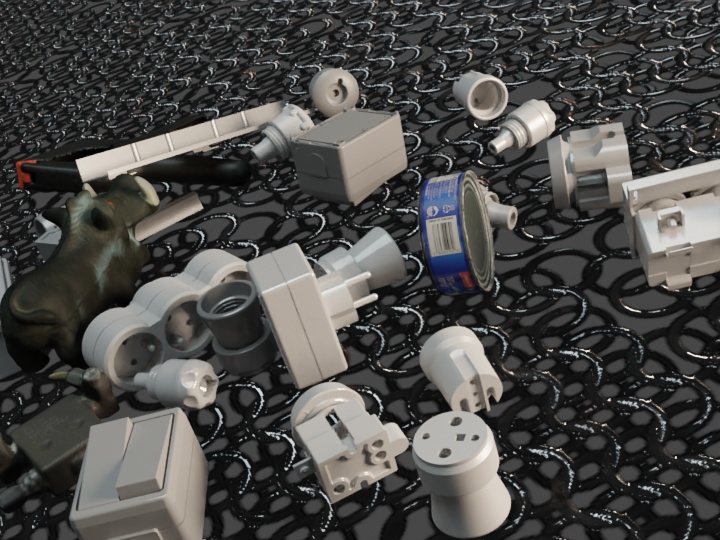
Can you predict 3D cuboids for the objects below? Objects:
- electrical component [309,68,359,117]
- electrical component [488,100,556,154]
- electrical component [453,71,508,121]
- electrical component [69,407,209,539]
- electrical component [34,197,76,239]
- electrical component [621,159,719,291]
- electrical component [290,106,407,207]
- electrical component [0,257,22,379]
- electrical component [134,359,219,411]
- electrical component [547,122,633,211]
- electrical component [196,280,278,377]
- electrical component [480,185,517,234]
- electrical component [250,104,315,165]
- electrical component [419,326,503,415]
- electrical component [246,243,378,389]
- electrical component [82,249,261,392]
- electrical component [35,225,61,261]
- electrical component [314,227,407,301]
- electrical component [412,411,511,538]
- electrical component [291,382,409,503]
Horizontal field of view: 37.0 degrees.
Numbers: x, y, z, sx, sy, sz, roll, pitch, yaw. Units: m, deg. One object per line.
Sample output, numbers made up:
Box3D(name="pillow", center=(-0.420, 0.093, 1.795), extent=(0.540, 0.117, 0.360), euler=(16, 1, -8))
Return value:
Box3D(name="electrical component", center=(-0.031, -0.182, 1.086), extent=(0.048, 0.048, 0.062), euler=(-23, 23, -8))
Box3D(name="electrical component", center=(0.135, -0.118, 0.913), extent=(0.061, 0.035, 0.035), euler=(-34, 35, -20))
Box3D(name="electrical component", center=(0.109, -0.162, 0.990), extent=(0.040, 0.040, 0.046), euler=(-22, 26, -7))
Box3D(name="electrical component", center=(-0.130, 0.133, 0.635), extent=(0.062, 0.061, 0.096), euler=(-14, 32, 6))
Box3D(name="electrical component", center=(-0.261, -0.038, 0.977), extent=(0.055, 0.048, 0.066), euler=(-27, 32, -28))
Box3D(name="electrical component", center=(0.240, -0.035, 0.704), extent=(0.121, 0.078, 0.063), euler=(-14, 54, 7))
Box3D(name="electrical component", center=(-0.004, -0.101, 0.937), extent=(0.062, 0.061, 0.096), euler=(14, 36, 40))
Box3D(name="electrical component", center=(-0.322, 0.050, 0.860), extent=(0.109, 0.056, 0.108), euler=(-24, 33, -10))
Box3D(name="electrical component", center=(-0.130, 0.078, 0.744), extent=(0.061, 0.035, 0.035), euler=(0, 36, 31))
Box3D(name="electrical component", center=(0.172, -0.076, 0.809), extent=(0.057, 0.058, 0.078), euler=(-7, 33, 11))
Box3D(name="electrical component", center=(-0.085, 0.041, 0.758), extent=(0.045, 0.055, 0.045), euler=(-13, 32, 8))
Box3D(name="electrical component", center=(0.088, -0.044, 0.815), extent=(0.062, 0.048, 0.048), euler=(12, 42, 29))
Box3D(name="electrical component", center=(-0.074, -0.123, 1.016), extent=(0.062, 0.048, 0.048), euler=(-36, 35, -14))
Box3D(name="electrical component", center=(0.063, 0.064, 0.667), extent=(0.040, 0.040, 0.046), euler=(-22, 38, -7))
Box3D(name="electrical component", center=(-0.025, 0.024, 0.728), extent=(0.076, 0.083, 0.047), euler=(-22, 32, -7))
Box3D(name="electrical component", center=(-0.147, 0.031, 0.806), extent=(0.138, 0.052, 0.074), euler=(-34, 35, -26))
Box3D(name="electrical component", center=(-0.239, -0.012, 0.915), extent=(0.048, 0.055, 0.066), euler=(5, 39, 33))
Box3D(name="electrical component", center=(0.000, 0.000, 0.789), extent=(0.055, 0.045, 0.045), euler=(-29, 34, -16))
Box3D(name="electrical component", center=(0.055, 0.110, 0.583), extent=(0.045, 0.055, 0.045), euler=(-13, 32, 8))
Box3D(name="electrical component", center=(-0.012, 0.100, 0.643), extent=(0.066, 0.048, 0.055), euler=(-25, 40, -12))
